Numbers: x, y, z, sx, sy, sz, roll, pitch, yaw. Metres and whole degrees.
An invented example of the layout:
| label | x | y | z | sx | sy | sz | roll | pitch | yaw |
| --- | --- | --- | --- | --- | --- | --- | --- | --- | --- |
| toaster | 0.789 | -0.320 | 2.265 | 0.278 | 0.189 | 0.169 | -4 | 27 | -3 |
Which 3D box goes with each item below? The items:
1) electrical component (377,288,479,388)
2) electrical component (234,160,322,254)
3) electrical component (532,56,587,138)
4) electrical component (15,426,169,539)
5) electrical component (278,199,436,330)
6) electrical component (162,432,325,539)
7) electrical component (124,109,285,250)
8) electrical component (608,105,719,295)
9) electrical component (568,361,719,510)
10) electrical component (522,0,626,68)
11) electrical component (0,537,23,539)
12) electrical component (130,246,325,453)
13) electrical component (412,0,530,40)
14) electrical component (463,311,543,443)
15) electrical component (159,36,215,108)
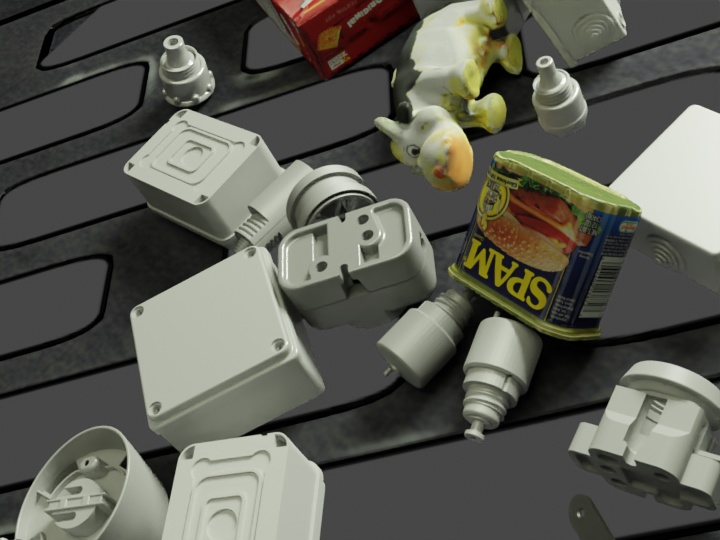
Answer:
| label | x | y | z | sx | sy | sz | roll | pitch | yaw |
| --- | --- | --- | --- | --- | --- | --- | --- | --- | --- |
| electrical component | 0.046 | 0.039 | 0.677 | 0.078 | 0.040 | 0.040 | -45 | 46 | -12 |
| electrical component | -0.061 | -0.039 | 0.798 | 0.081 | 0.043 | 0.043 | -45 | 46 | -11 |
| electrical component | 0.136 | -0.123 | 0.748 | 0.035 | 0.061 | 0.035 | -15 | 48 | 17 |
| electrical component | -0.172 | 0.153 | 0.682 | 0.099 | 0.064 | 0.099 | -15 | 48 | 17 |
| electrical component | 0.000 | 0.000 | 0.721 | 0.095 | 0.059 | 0.053 | -17 | 47 | 15 |
| electrical component | -0.068 | 0.159 | 0.625 | 0.078 | 0.057 | 0.113 | -11 | 49 | 21 |
| electrical component | -0.120 | -0.071 | 0.848 | 0.113 | 0.057 | 0.078 | 24 | 66 | 41 |
| electrical component | 0.211 | -0.042 | 0.648 | 0.100 | 0.048 | 0.100 | -44 | 46 | -11 |
| electrical component | 0.158 | 0.085 | 0.565 | 0.078 | 0.058 | 0.057 | 13 | 63 | 36 |
| electrical component | 0.153 | -0.214 | 0.791 | 0.048 | 0.100 | 0.099 | -24 | 44 | 27 |
| electrical component | -0.177 | 0.206 | 0.600 | 0.079 | 0.121 | 0.063 | -31 | 42 | 3 |
| electrical component | -0.092 | 0.054 | 0.727 | 0.109 | 0.056 | 0.108 | -27 | 45 | 5 |
| electrical component | 0.093 | -0.218 | 0.852 | 0.096 | 0.061 | 0.061 | 12 | 60 | 35 |
| electrical component | 0.080 | 0.064 | 0.636 | 0.040 | 0.040 | 0.078 | 7 | 60 | 33 |
| electrical component | -0.157 | -0.179 | 0.952 | 0.048 | 0.062 | 0.048 | -4 | 54 | 6 |
